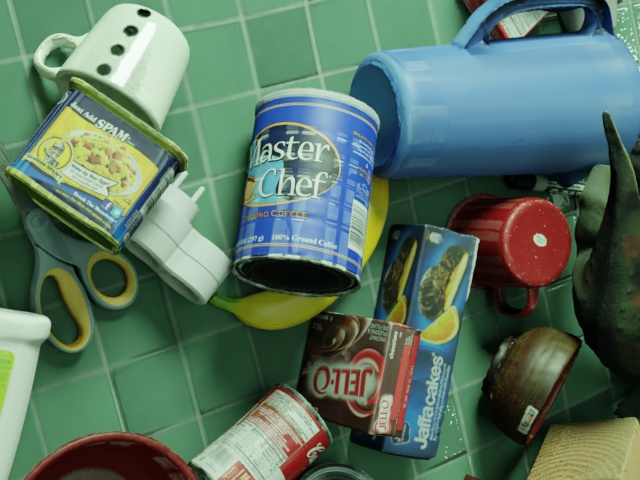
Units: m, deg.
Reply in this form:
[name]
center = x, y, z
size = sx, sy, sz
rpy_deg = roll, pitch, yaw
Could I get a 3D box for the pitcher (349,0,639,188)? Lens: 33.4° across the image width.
[pitcher]
center = 0.153, -0.126, 0.938
size = 0.242, 0.145, 0.149
rpy_deg = -7, 74, -25

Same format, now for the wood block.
[wood block]
center = 0.281, 0.281, 1.009
size = 0.090, 0.090, 0.206
rpy_deg = -48, 119, -52

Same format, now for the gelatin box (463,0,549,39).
[gelatin box]
center = 0.180, -0.232, 1.007
size = 0.089, 0.030, 0.073
rpy_deg = -45, 111, -22

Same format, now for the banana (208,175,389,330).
[banana]
center = 0.000, 0.019, 0.908
size = 0.197, 0.037, 0.069
rpy_deg = -38, 108, -23

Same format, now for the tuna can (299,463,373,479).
[tuna can]
center = 0.013, 0.231, 0.895
size = 0.086, 0.034, 0.086
rpy_deg = 8, 52, -11

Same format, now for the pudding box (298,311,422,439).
[pudding box]
center = 0.030, 0.109, 0.882
size = 0.039, 0.114, 0.090
rpy_deg = 16, 83, -31

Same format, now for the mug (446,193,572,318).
[mug]
center = 0.175, 0.014, 0.978
size = 0.093, 0.082, 0.117
rpy_deg = -6, 93, -28

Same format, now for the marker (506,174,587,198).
[marker]
center = 0.231, -0.054, 1.043
size = 0.120, 0.020, 0.020
rpy_deg = 5, 88, -29

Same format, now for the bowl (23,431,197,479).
[bowl]
center = -0.169, 0.222, 0.809
size = 0.161, 0.055, 0.162
rpy_deg = 0, 91, -28

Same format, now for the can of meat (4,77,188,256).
[can of meat]
center = -0.159, -0.051, 0.760
size = 0.102, 0.057, 0.084
rpy_deg = 34, 75, -1

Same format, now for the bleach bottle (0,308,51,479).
[bleach bottle]
center = -0.262, 0.171, 0.750
size = 0.102, 0.068, 0.251
rpy_deg = 10, 88, -11

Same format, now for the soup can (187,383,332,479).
[soup can]
center = -0.049, 0.174, 0.866
size = 0.102, 0.069, 0.068
rpy_deg = -39, 108, -22

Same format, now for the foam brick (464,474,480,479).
[foam brick]
center = 0.153, 0.267, 0.986
size = 0.053, 0.051, 0.078
rpy_deg = 33, 76, -27

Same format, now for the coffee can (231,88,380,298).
[coffee can]
center = -0.010, -0.035, 0.849
size = 0.102, 0.103, 0.140
rpy_deg = 17, 70, -28

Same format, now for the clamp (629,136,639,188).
[clamp]
center = 0.318, -0.109, 1.078
size = 0.171, 0.039, 0.120
rpy_deg = 26, 77, -26

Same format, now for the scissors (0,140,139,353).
[scissors]
center = -0.194, -0.014, 0.802
size = 0.096, 0.016, 0.202
rpy_deg = -20, 108, -33
